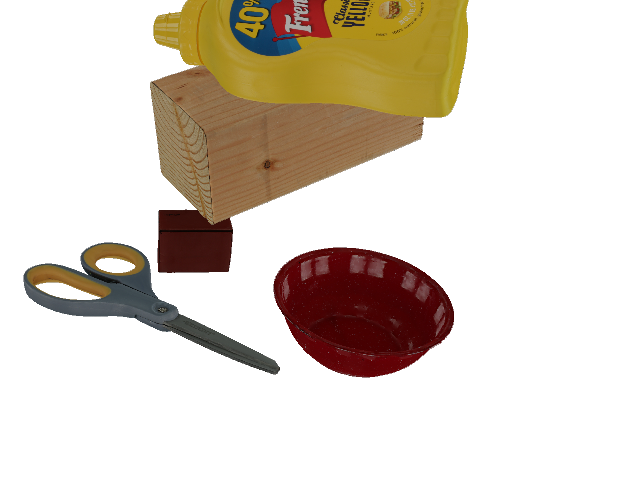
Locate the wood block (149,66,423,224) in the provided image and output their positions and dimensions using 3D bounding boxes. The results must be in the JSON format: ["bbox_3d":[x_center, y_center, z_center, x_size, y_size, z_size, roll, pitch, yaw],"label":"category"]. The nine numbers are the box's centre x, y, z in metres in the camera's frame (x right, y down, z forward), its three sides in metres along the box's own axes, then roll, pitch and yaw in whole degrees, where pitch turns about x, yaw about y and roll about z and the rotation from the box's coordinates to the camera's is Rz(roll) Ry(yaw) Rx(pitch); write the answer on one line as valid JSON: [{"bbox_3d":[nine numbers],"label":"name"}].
[{"bbox_3d":[-0.022,-0.104,0.869,0.205,0.091,0.090,-24,45,-25],"label":"wood block"}]

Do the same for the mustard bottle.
[{"bbox_3d":[-0.009,-0.122,0.651,0.192,0.096,0.058,6,-41,12],"label":"mustard bottle"}]

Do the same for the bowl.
[{"bbox_3d":[0.034,0.072,0.950,0.162,0.055,0.162,8,31,-5],"label":"bowl"}]

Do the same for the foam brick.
[{"bbox_3d":[-0.135,0.000,1.144,0.078,0.051,0.053,0,25,-9],"label":"foam brick"}]

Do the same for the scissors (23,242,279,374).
[{"bbox_3d":[-0.106,0.041,0.731,0.202,0.016,0.096,13,30,15],"label":"scissors"}]
